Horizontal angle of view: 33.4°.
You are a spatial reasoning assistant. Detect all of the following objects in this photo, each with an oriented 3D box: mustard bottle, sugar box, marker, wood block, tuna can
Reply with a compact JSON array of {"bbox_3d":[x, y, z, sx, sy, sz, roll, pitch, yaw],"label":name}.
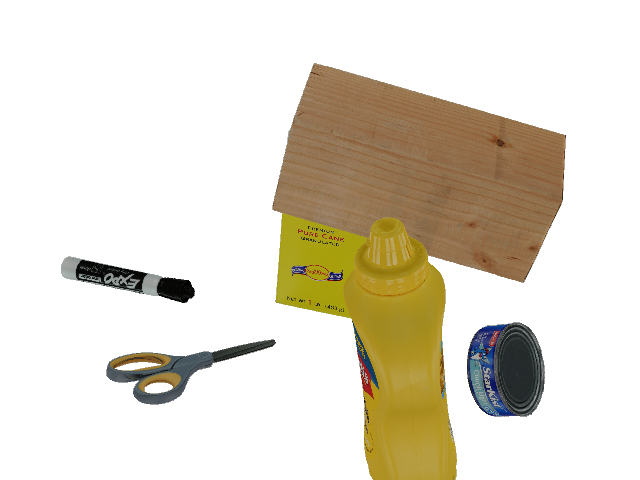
[{"bbox_3d":[0.048,0.067,0.634,0.058,0.191,0.096,-7,37,1],"label":"mustard bottle"},{"bbox_3d":[0.010,-0.019,1.037,0.093,0.176,0.048,9,16,23],"label":"sugar box"},{"bbox_3d":[-0.157,0.032,0.873,0.121,0.020,0.020,10,4,22],"label":"marker"},{"bbox_3d":[0.077,-0.054,0.835,0.206,0.090,0.090,16,43,1],"label":"wood block"},{"bbox_3d":[0.170,0.119,0.982,0.034,0.086,0.085,-9,-6,40],"label":"tuna can"}]

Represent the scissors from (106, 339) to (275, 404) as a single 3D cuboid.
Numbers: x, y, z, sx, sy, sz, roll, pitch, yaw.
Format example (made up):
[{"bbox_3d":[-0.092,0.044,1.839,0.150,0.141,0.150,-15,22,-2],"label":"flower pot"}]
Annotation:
[{"bbox_3d":[-0.129,0.141,1.159,0.201,0.016,0.096,-3,27,-22],"label":"scissors"}]
